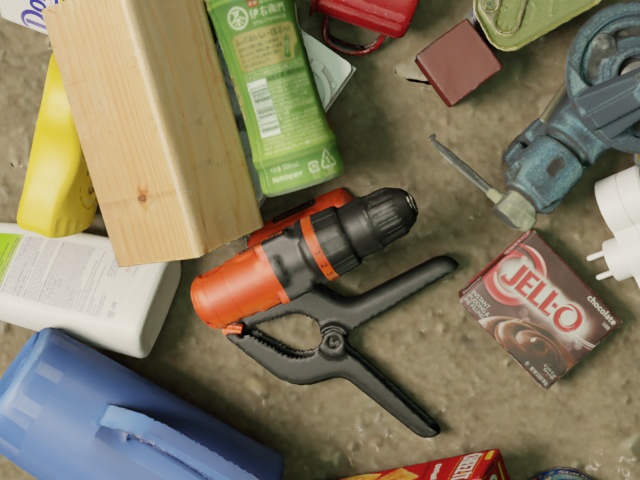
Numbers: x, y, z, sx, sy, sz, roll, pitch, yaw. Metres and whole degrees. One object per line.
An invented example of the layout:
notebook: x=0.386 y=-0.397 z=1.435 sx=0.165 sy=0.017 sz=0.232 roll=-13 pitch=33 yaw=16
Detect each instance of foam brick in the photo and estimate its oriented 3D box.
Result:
foam brick: x=0.114 y=-0.146 z=0.889 sx=0.053 sy=0.078 sz=0.051 roll=-36 pitch=92 yaw=8

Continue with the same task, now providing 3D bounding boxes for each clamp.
clamp: x=0.019 y=0.096 z=0.950 sx=0.210 sy=0.036 sz=0.164 roll=-1 pitch=98 yaw=7

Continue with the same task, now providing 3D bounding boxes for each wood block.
wood block: x=-0.128 y=-0.092 z=0.828 sx=0.091 sy=0.090 sz=0.206 roll=-7 pitch=102 yaw=35

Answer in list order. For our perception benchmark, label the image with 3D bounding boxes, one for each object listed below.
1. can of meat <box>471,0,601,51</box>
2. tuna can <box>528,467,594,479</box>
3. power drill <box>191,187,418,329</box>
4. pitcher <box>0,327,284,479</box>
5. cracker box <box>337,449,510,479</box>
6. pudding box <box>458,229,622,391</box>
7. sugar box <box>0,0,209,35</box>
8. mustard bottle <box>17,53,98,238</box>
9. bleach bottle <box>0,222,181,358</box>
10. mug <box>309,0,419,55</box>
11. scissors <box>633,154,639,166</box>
can of meat: x=0.175 y=-0.197 z=0.874 sx=0.102 sy=0.084 sz=0.057 roll=-29 pitch=95 yaw=8
tuna can: x=0.219 y=0.251 z=0.958 sx=0.086 sy=0.033 sz=0.086 roll=1 pitch=98 yaw=5
power drill: x=-0.006 y=0.001 z=0.864 sx=0.184 sy=0.187 sz=0.057 roll=-25 pitch=94 yaw=9
pitcher: x=-0.156 y=0.176 z=0.895 sx=0.242 sy=0.145 sz=0.149 roll=35 pitch=108 yaw=-14
cracker box: x=0.073 y=0.285 z=0.926 sx=0.214 sy=0.072 sz=0.164 roll=-16 pitch=96 yaw=26
pudding box: x=0.190 y=0.059 z=0.931 sx=0.090 sy=0.039 sz=0.113 roll=-44 pitch=92 yaw=9
sugar box: x=-0.182 y=-0.204 z=0.902 sx=0.176 sy=0.048 sz=0.093 roll=18 pitch=133 yaw=0
mustard bottle: x=-0.204 y=-0.102 z=0.897 sx=0.058 sy=0.096 sz=0.192 roll=18 pitch=108 yaw=7
bleach bottle: x=-0.258 y=0.025 z=0.945 sx=0.251 sy=0.068 sz=0.102 roll=15 pitch=63 yaw=8
mug: x=0.040 y=-0.207 z=0.887 sx=0.081 sy=0.093 sz=0.117 roll=18 pitch=120 yaw=-3
scissors: x=0.371 y=-0.066 z=0.911 sx=0.202 sy=0.016 sz=0.096 roll=14 pitch=98 yaw=2
